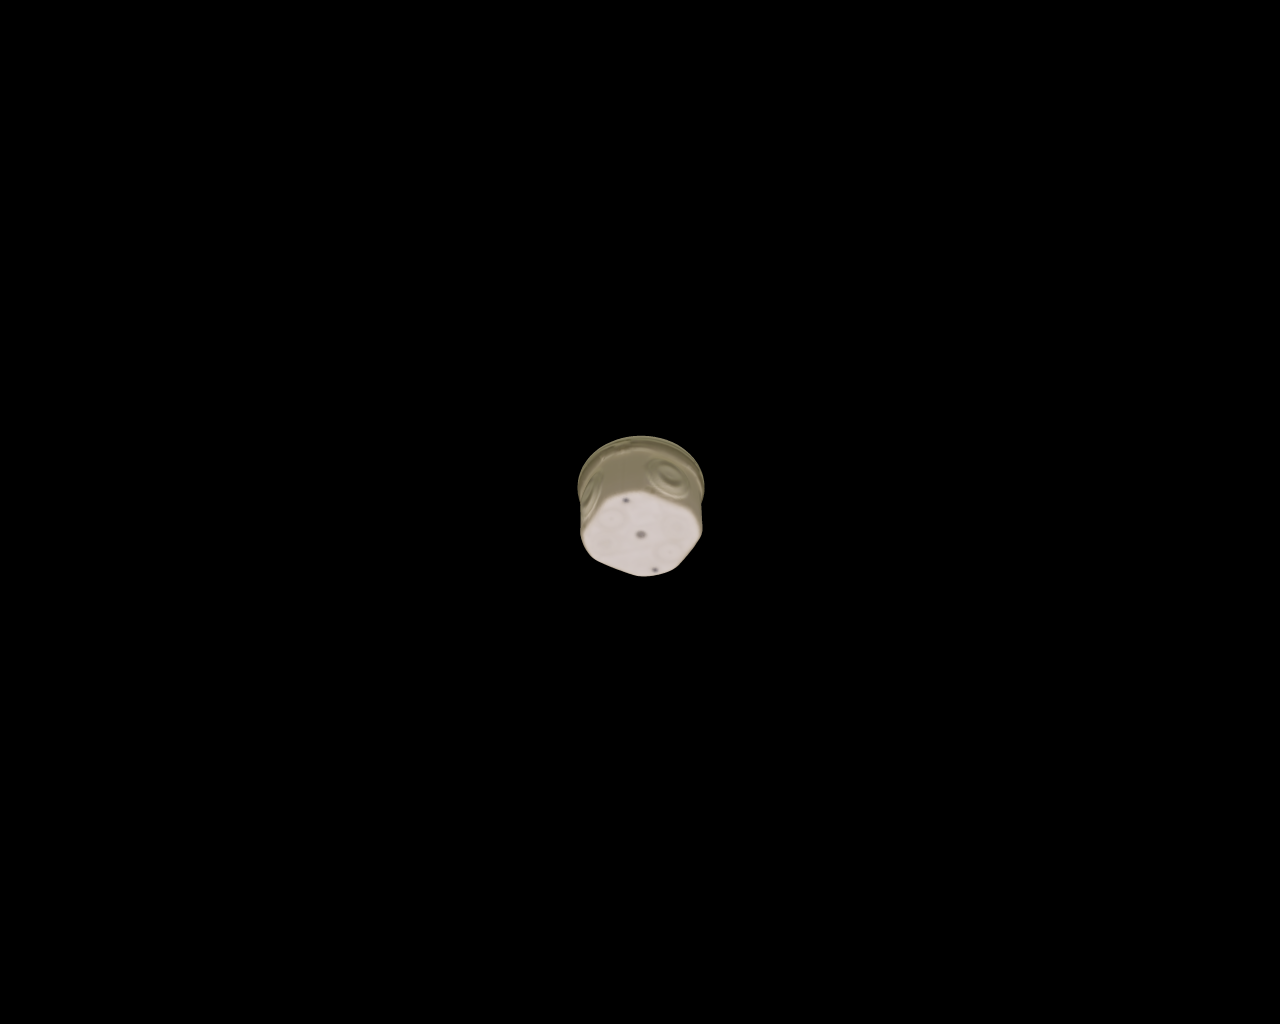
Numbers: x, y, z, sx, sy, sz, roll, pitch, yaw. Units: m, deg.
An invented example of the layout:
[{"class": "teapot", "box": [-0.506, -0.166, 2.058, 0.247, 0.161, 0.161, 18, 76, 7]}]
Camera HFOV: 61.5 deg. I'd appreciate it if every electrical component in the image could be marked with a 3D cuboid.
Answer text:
[{"class": "electrical component", "box": [0.001, -0.003, 0.650, 0.080, 0.080, 0.051, 0, 41, 0]}]
